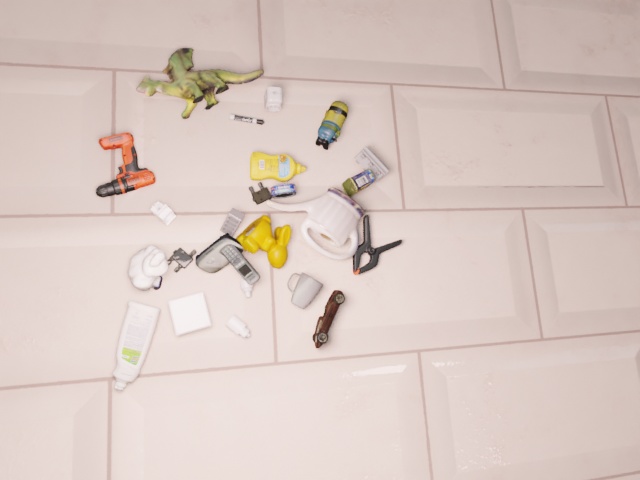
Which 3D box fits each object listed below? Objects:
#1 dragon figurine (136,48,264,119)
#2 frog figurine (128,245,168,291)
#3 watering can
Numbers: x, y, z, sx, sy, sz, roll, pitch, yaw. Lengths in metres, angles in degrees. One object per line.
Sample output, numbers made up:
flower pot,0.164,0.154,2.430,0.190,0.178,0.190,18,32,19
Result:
dragon figurine,-0.421,-0.566,1.755,0.414,0.244,0.120,-31,-11,-19
frog figurine,-0.520,0.082,1.551,0.122,0.139,0.158,24,-16,-7
watering can,0.005,-0.088,1.747,0.346,0.227,0.103,39,-19,-8
